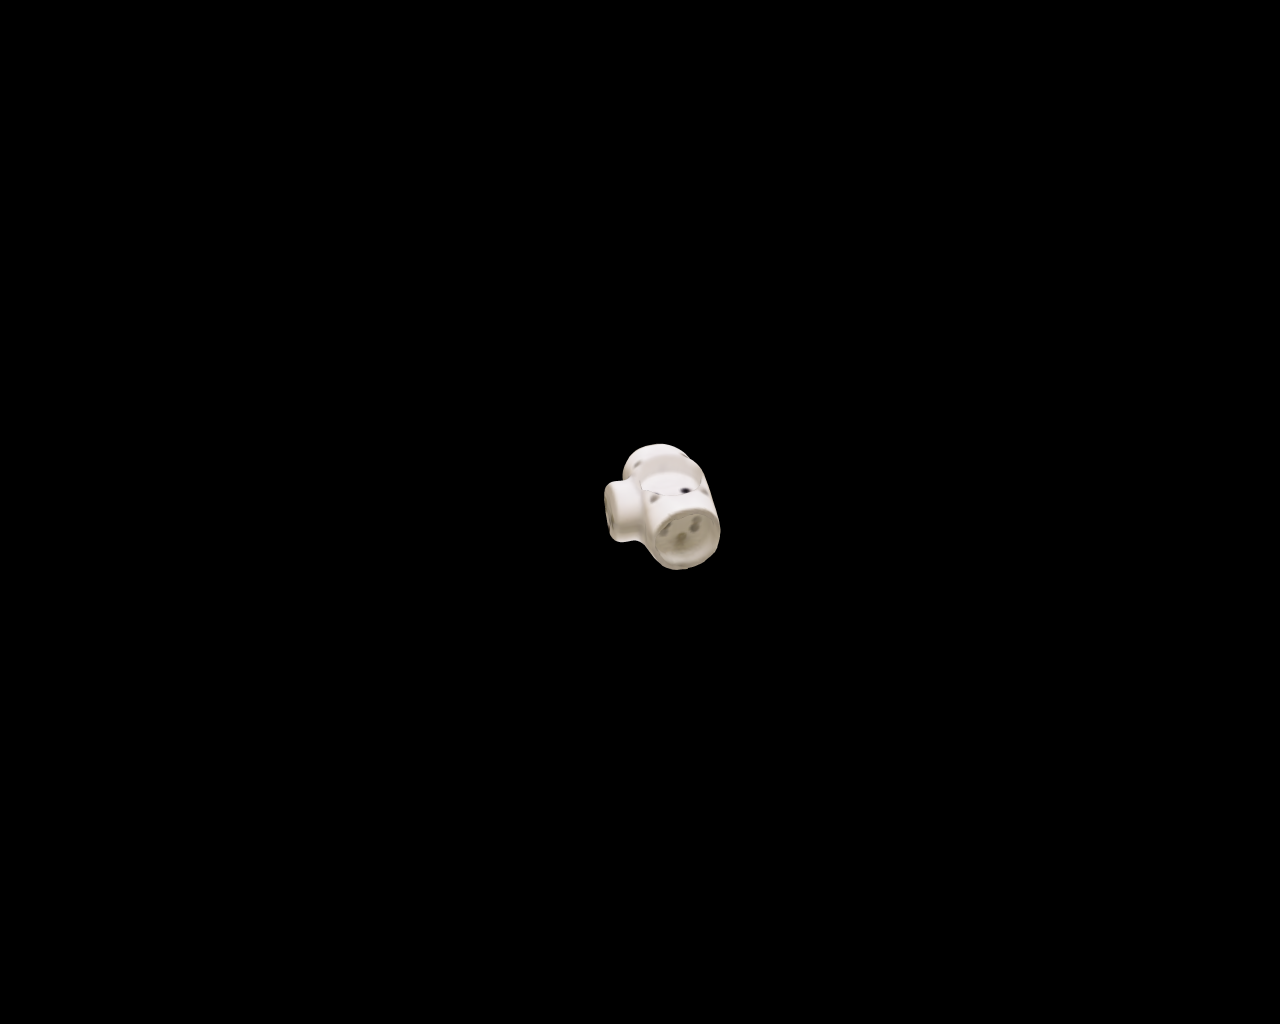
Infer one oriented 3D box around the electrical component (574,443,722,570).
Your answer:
[{"bbox_3d":[0.001,-0.003,0.650,0.079,0.044,0.077,-8,36,-11],"label":"electrical component"}]
